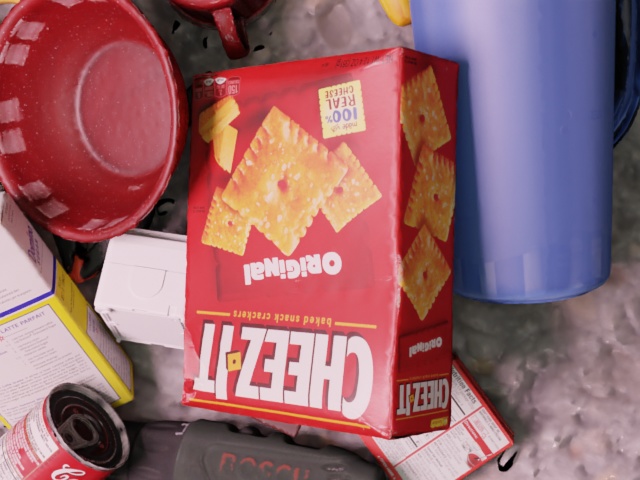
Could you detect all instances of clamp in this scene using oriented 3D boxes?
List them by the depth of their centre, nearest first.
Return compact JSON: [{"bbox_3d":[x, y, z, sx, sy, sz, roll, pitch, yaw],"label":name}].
[{"bbox_3d":[-0.154,-0.059,0.741,0.120,0.039,0.171,26,96,12],"label":"clamp"}]

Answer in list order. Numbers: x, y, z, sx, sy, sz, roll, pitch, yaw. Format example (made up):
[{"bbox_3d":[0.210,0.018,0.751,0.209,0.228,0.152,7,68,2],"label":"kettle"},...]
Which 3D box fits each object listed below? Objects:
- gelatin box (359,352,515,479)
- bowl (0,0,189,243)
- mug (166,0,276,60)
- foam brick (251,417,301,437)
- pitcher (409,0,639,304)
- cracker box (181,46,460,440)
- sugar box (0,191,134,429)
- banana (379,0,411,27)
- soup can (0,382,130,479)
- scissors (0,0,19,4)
[{"bbox_3d":[0.080,0.133,0.747,0.089,0.030,0.073,-36,91,7],"label":"gelatin box"},{"bbox_3d":[-0.138,-0.082,0.676,0.162,0.055,0.162,6,101,29],"label":"bowl"},{"bbox_3d":[-0.068,-0.176,0.699,0.093,0.081,0.117,-11,95,5],"label":"mug"},{"bbox_3d":[-0.022,0.087,0.739,0.053,0.051,0.078,25,98,2],"label":"foam brick"},{"bbox_3d":[0.134,-0.089,0.680,0.149,0.144,0.243,-2,100,16],"label":"pitcher"},{"bbox_3d":[-0.004,0.001,0.639,0.164,0.071,0.214,1,89,39],"label":"cracker box"},{"bbox_3d":[-0.204,0.055,0.709,0.093,0.048,0.176,-22,126,5],"label":"sugar box"},{"bbox_3d":[0.018,-0.233,0.687,0.037,0.069,0.197,-10,128,33],"label":"banana"},{"bbox_3d":[-0.186,0.152,0.712,0.102,0.068,0.068,-41,92,18],"label":"soup can"},{"bbox_3d":[-0.293,-0.192,0.747,0.202,0.016,0.096,15,96,2],"label":"scissors"}]
